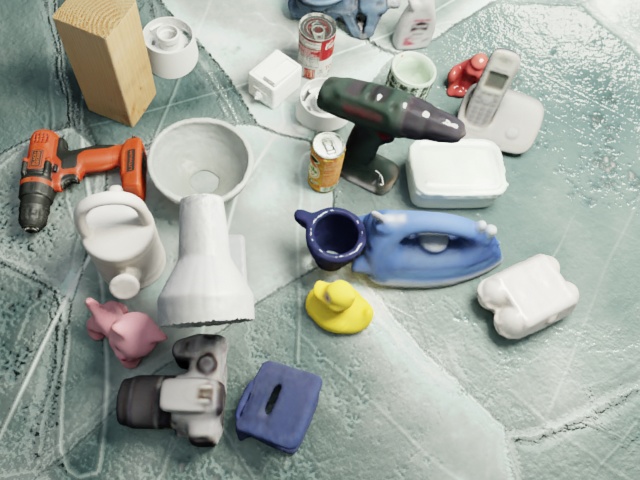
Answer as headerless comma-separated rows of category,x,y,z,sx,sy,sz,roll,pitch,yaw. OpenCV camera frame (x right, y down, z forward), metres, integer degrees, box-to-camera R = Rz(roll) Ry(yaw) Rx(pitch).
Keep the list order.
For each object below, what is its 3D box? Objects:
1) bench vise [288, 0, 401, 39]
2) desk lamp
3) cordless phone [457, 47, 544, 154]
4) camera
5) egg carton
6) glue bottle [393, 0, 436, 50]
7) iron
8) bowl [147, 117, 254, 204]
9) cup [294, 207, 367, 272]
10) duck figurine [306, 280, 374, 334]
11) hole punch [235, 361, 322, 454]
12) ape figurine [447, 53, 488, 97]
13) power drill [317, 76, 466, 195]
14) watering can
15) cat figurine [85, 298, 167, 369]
bench vise,0.049,-0.494,1.064,0.207,0.220,0.121,-5,64,-9
desk lamp,-0.153,0.045,0.777,0.118,0.213,0.203,-4,64,-8
cordless phone,0.326,-0.241,0.991,0.147,0.185,0.094,14,63,1
camera,-0.194,0.197,0.761,0.137,0.101,0.143,2,64,-6
egg carton,0.324,0.088,0.893,0.150,0.069,0.107,-23,68,-17
glue bottle,0.190,-0.434,1.077,0.078,0.173,0.037,-12,66,-12
iron,0.180,-0.003,0.881,0.258,0.141,0.118,2,64,-6
bowl,-0.189,-0.112,0.928,0.167,0.075,0.167,3,64,-5
cup,0.008,0.003,0.883,0.117,0.095,0.092,30,64,8
duck figurine,0.032,0.092,0.848,0.104,0.086,0.077,21,63,4
hole punch,-0.057,0.224,0.769,0.101,0.091,0.109,21,63,4
ape figurine,0.286,-0.313,1.074,0.077,0.092,0.076,42,67,14
power drill,0.100,-0.164,0.913,0.229,0.208,0.076,26,64,7
watering can,-0.275,-0.003,0.797,0.101,0.194,0.172,-32,71,-20
cat figurine,-0.268,0.121,0.780,0.127,0.118,0.067,34,65,11
